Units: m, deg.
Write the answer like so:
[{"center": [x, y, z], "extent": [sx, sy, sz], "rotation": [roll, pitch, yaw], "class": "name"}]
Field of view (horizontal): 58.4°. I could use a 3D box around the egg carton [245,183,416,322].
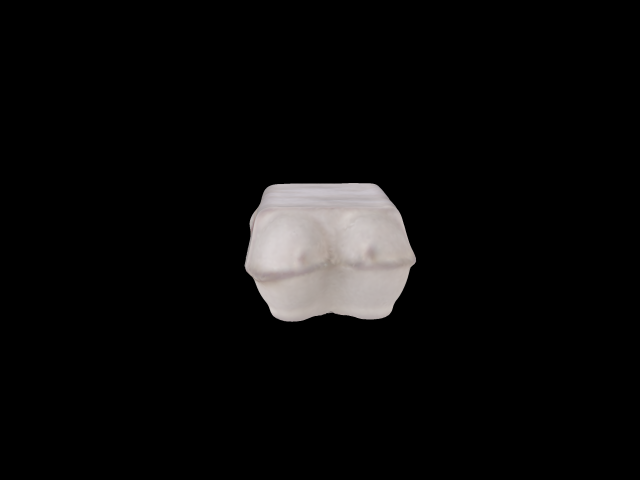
[{"center": [0.004, 0.001, 0.400], "extent": [0.107, 0.069, 0.150], "rotation": [-1, 15, -3], "class": "egg carton"}]
